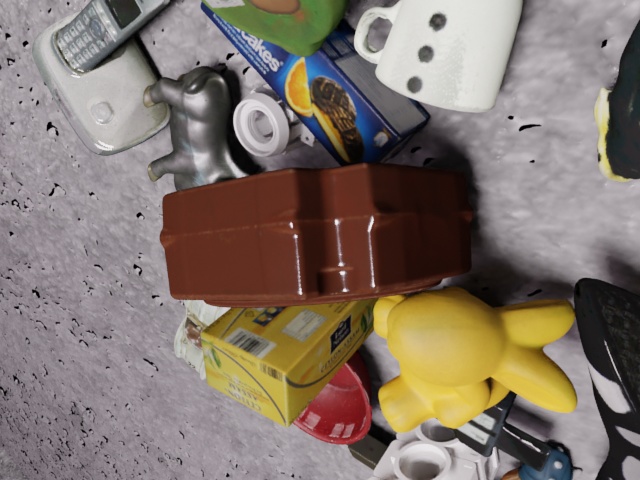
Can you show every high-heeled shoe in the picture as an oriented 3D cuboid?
[{"bbox_3d":[0.228,0.131,0.414,0.248,0.086,0.145,56,158,-4],"label":"high-heeled shoe"}]

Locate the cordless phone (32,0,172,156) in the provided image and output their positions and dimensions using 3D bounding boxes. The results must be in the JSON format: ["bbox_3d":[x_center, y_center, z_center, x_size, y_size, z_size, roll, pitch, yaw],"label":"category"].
[{"bbox_3d":[-0.194,-0.184,0.553,0.184,0.089,0.146,-22,101,35],"label":"cordless phone"}]

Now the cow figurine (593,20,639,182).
[{"bbox_3d":[0.207,-0.109,0.296,0.098,0.068,0.167,11,122,40],"label":"cow figurine"}]

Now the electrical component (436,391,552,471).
[{"bbox_3d":[0.159,0.161,0.506,0.119,0.048,0.074,20,127,27],"label":"electrical component"}]

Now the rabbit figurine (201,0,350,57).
[{"bbox_3d":[-0.002,-0.218,0.340,0.121,0.159,0.170,10,80,35],"label":"rabbit figurine"}]

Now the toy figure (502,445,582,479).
[{"bbox_3d":[0.204,0.261,0.530,0.064,0.058,0.154,6,126,-9],"label":"toy figure"}]

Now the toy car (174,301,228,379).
[{"bbox_3d":[-0.147,0.107,0.707,0.074,0.056,0.201,36,133,15],"label":"toy car"}]

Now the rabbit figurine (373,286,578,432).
[{"bbox_3d":[0.107,0.089,0.411,0.163,0.122,0.173,2,159,22],"label":"rabbit figurine"}]

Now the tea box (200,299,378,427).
[{"bbox_3d":[-0.020,0.083,0.514,0.098,0.169,0.068,20,125,30],"label":"tea box"}]

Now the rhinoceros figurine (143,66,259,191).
[{"bbox_3d":[-0.116,-0.084,0.561,0.112,0.073,0.190,11,121,20],"label":"rhinoceros figurine"}]

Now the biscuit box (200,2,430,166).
[{"bbox_3d":[-0.006,-0.146,0.439,0.202,0.059,0.063,49,135,4],"label":"biscuit box"}]

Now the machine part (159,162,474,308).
[{"bbox_3d":[-0.001,-0.001,0.417,0.201,0.201,0.087,-5,88,40],"label":"machine part"}]

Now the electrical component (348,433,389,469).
[{"bbox_3d":[0.070,0.245,0.634,0.102,0.045,0.078,22,156,29],"label":"electrical component"}]
